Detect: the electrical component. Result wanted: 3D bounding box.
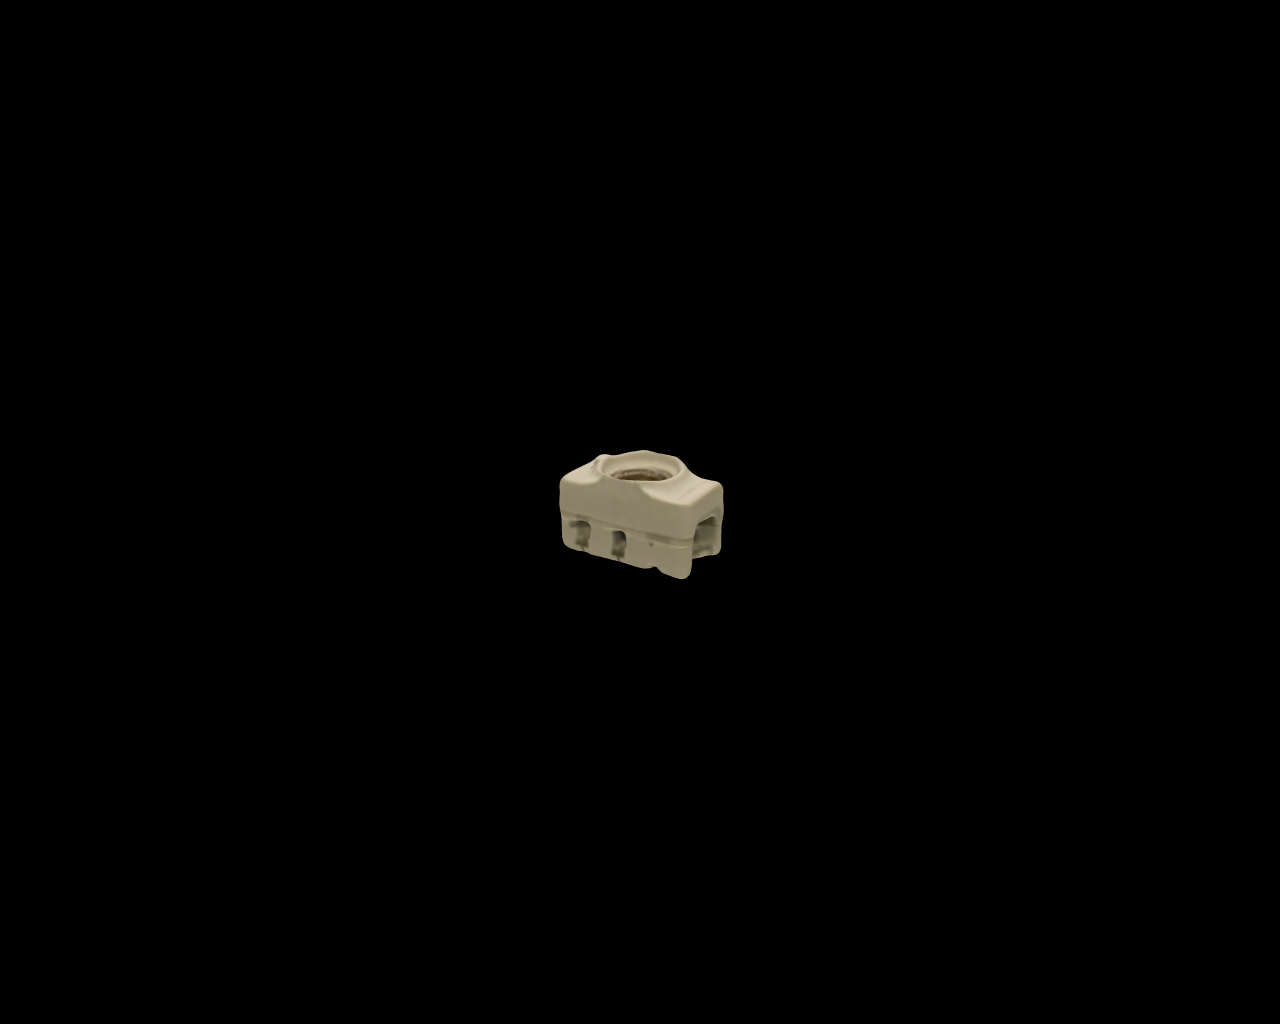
[{"bbox_3d":[0.001,-0.003,0.650,0.089,0.055,0.050,14,27,29],"label":"electrical component"}]
